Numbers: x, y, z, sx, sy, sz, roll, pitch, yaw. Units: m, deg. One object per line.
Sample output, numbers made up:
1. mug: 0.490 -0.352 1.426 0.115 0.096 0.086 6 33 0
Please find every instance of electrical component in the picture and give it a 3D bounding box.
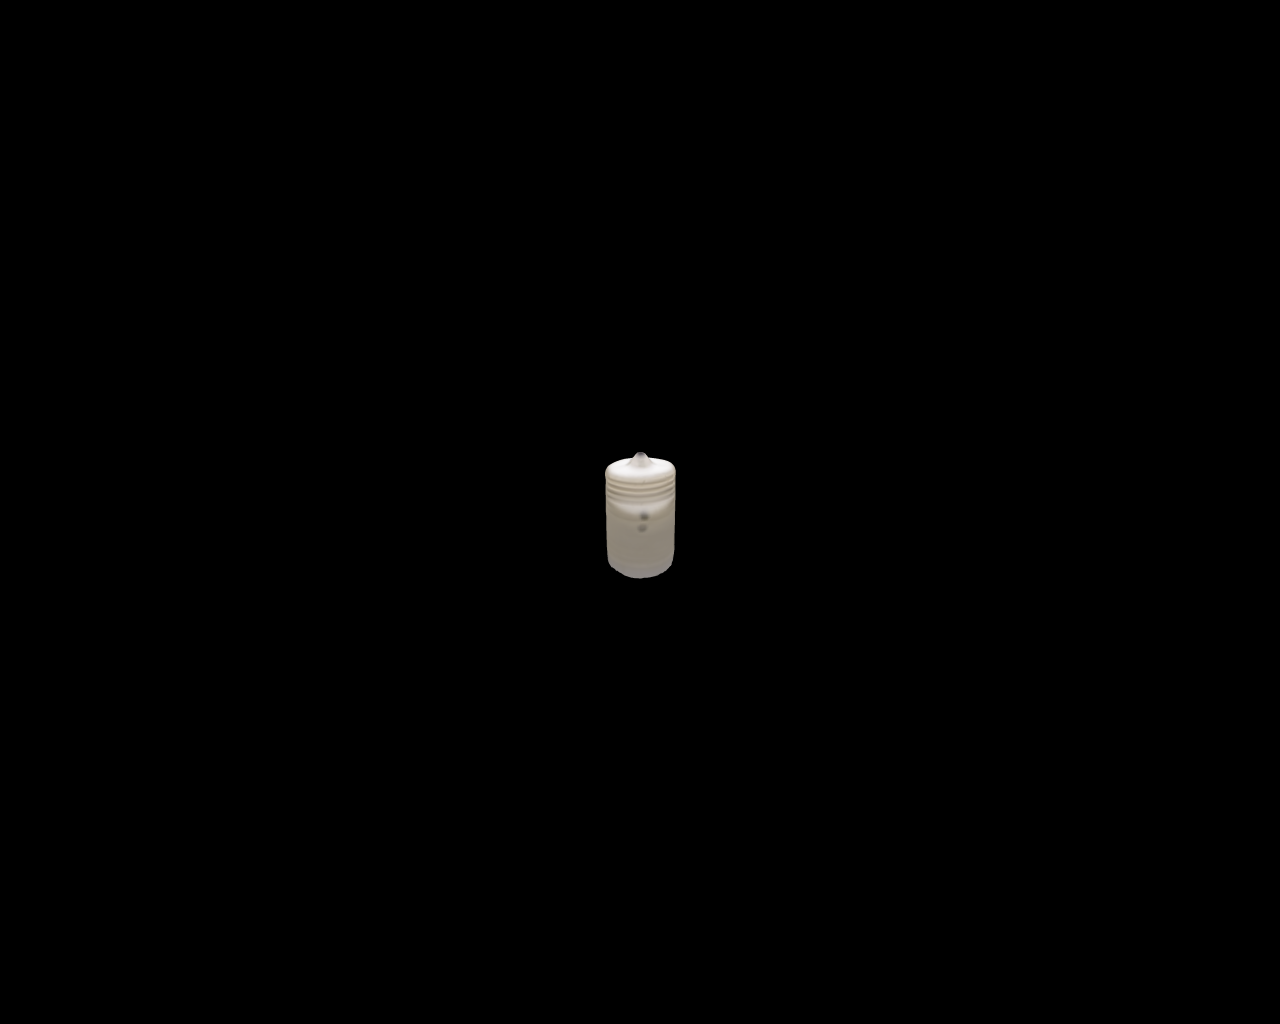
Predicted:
1. electrical component: 0.001 -0.003 0.650 0.043 0.080 0.043 0 33 0
